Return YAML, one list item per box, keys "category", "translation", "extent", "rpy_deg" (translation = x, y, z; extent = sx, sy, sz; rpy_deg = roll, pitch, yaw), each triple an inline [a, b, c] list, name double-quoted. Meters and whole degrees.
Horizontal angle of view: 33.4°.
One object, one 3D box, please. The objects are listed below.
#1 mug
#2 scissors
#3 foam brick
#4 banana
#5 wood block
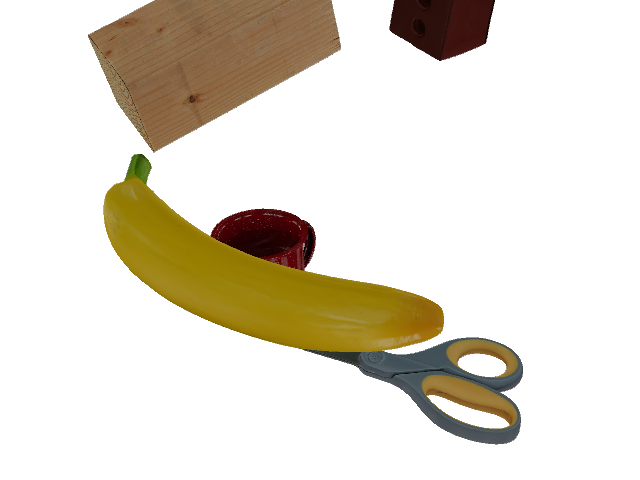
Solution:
- category: "mug"
  translation: [-0.049, 0.022, 1.042]
  extent: [0.093, 0.081, 0.117]
  rpy_deg: [23, 40, 35]
- category: "scissors"
  translation: [0.054, 0.078, 0.745]
  extent: [0.202, 0.016, 0.096]
  rpy_deg: [26, 43, 23]
- category: "foam brick"
  translation: [0.088, -0.174, 0.738]
  extent: [0.051, 0.078, 0.053]
  rpy_deg: [-29, 52, -34]
- category: "banana"
  translation: [-0.039, 0.012, 0.517]
  extent: [0.198, 0.069, 0.037]
  rpy_deg: [28, -31, 22]
- category: "wood block"
  translation: [-0.095, -0.184, 0.992]
  extent: [0.206, 0.090, 0.091]
  rpy_deg: [-30, -37, -12]
